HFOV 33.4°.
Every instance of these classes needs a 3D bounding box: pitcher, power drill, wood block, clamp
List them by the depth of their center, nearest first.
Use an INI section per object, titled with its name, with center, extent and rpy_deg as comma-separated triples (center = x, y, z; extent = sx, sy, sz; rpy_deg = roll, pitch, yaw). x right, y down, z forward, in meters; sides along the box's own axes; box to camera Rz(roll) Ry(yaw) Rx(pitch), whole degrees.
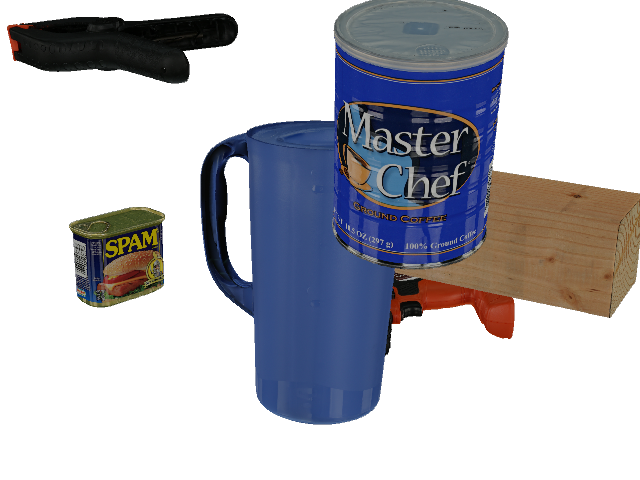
[clamp]
center = -0.149, -0.150, 0.804
extent = 0.172, 0.039, 0.120
rpy_deg = 10, 22, 21
[pitcher]
center = -0.009, 0.023, 0.893
extent = 0.144, 0.243, 0.149
rpy_deg = -8, 19, -33
[wood block]
center = 0.179, -0.006, 0.981
extent = 0.206, 0.090, 0.090
rpy_deg = 11, 24, 27
[power drill]
center = 0.122, 0.077, 1.215
extent = 0.187, 0.057, 0.184
rpy_deg = 0, 28, -1

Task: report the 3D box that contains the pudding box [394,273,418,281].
[pudding box]
center = 0.138, 0.043, 1.535
extent = 0.113, 0.039, 0.090
rpy_deg = -15, 24, -19

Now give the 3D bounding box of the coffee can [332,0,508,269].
[coffee can]
center = 0.059, -0.068, 0.665
extent = 0.103, 0.140, 0.103
rpy_deg = 0, 33, 0

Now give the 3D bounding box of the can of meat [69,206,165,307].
[can of meat]
center = -0.216, 0.017, 1.149
extent = 0.058, 0.084, 0.101
rpy_deg = 18, 25, 41
